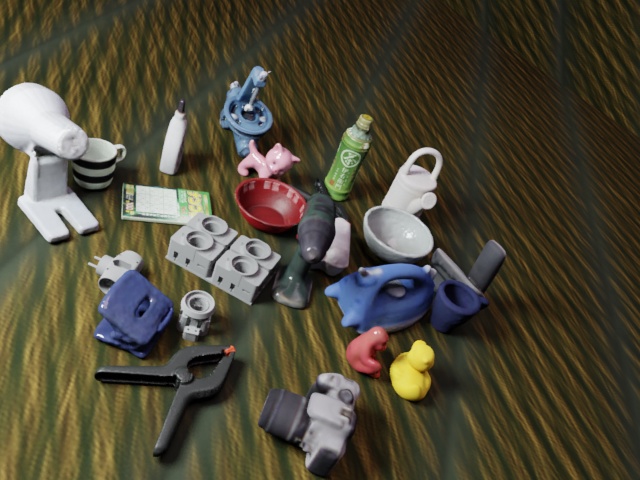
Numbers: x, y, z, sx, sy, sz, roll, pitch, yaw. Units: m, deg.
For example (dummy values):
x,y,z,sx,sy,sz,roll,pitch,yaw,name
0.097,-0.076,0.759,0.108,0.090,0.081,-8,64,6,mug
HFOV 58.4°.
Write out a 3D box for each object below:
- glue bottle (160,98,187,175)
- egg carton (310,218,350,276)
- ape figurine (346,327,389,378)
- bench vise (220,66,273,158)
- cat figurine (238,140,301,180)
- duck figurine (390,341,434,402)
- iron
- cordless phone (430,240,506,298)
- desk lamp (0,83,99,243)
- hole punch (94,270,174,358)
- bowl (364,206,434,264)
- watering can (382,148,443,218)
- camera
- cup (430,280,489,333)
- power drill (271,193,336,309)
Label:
x,y,z,sx,sy,sz,roll,pitch,yaw,name
-0.308,-0.228,1.231,0.037,0.173,0.078,16,39,-9,glue bottle
0.011,0.004,1.212,0.107,0.069,0.150,16,39,-10,egg carton
0.092,0.192,1.020,0.076,0.092,0.078,28,39,5,ape figurine
-0.187,-0.338,1.383,0.122,0.219,0.207,-16,53,-39,bench vise
-0.115,-0.185,1.326,0.127,0.117,0.067,30,39,8,cat figurine
0.174,0.228,1.025,0.077,0.086,0.104,19,39,-6,duck figurine
0.148,0.094,1.121,0.259,0.141,0.118,-5,46,-31,iron
0.316,0.050,1.223,0.094,0.185,0.147,-16,53,-39,cordless phone
-0.475,-0.143,1.016,0.202,0.213,0.118,43,42,22,desk lamp
-0.290,0.115,0.913,0.101,0.091,0.109,23,38,-1,hole punch
0.166,0.003,1.289,0.168,0.074,0.167,14,39,-12,bowl
0.235,-0.134,1.386,0.101,0.194,0.172,-10,49,-35,watering can
-0.016,0.261,0.878,0.137,0.101,0.143,22,38,-2,camera
0.277,0.144,1.167,0.118,0.095,0.091,8,41,-19,cup
-0.024,0.025,1.059,0.075,0.208,0.229,19,39,-6,power drill
